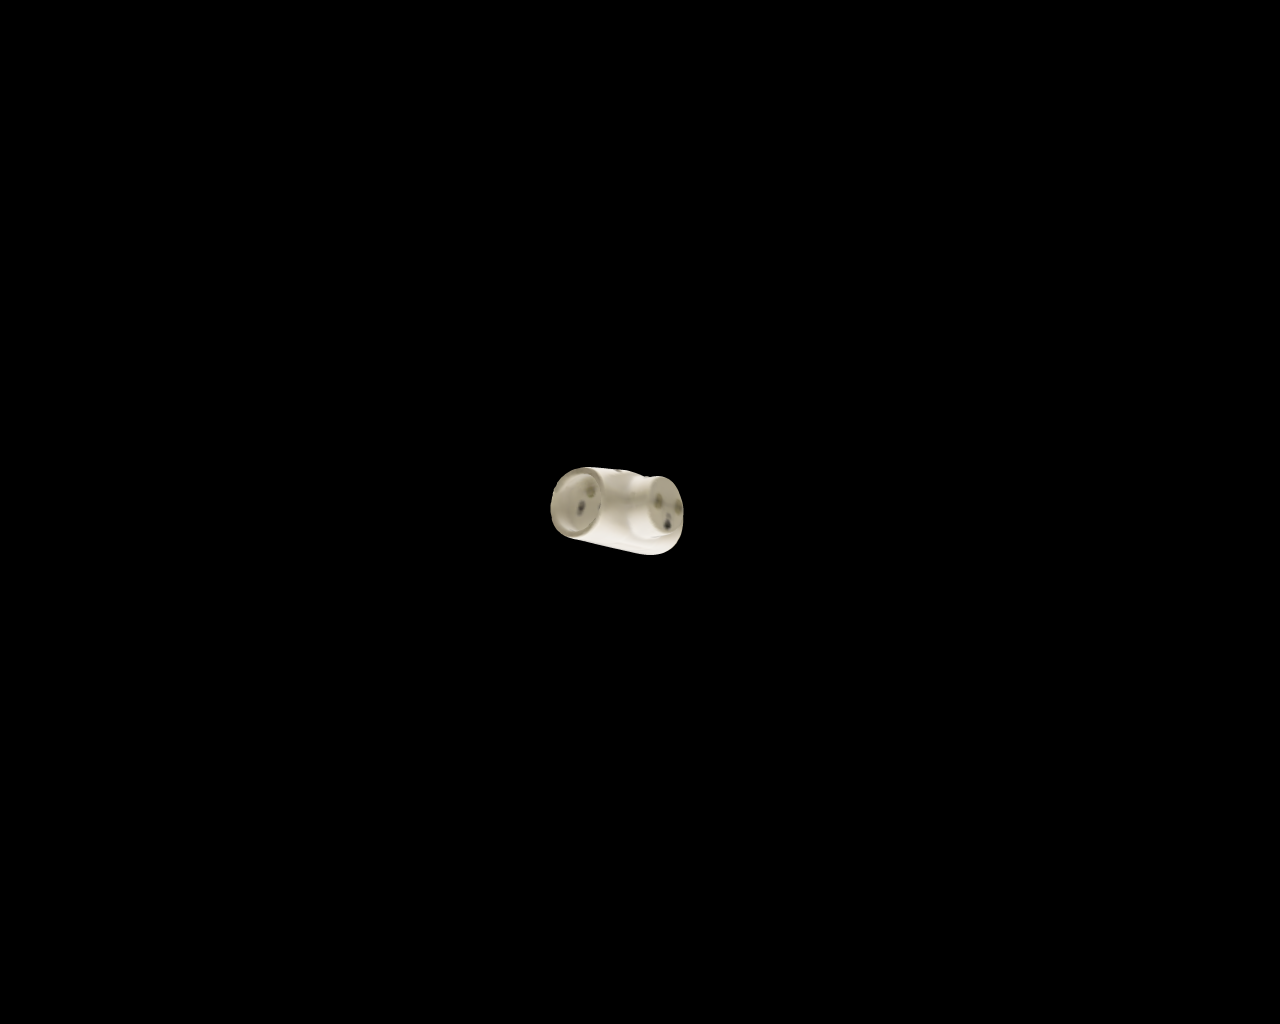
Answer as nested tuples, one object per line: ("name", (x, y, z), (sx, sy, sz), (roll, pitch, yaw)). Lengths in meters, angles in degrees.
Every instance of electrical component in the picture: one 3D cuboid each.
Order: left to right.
("electrical component", (0.001, -0.003, 0.650), (0.079, 0.043, 0.077), (-11, -17, 38))
